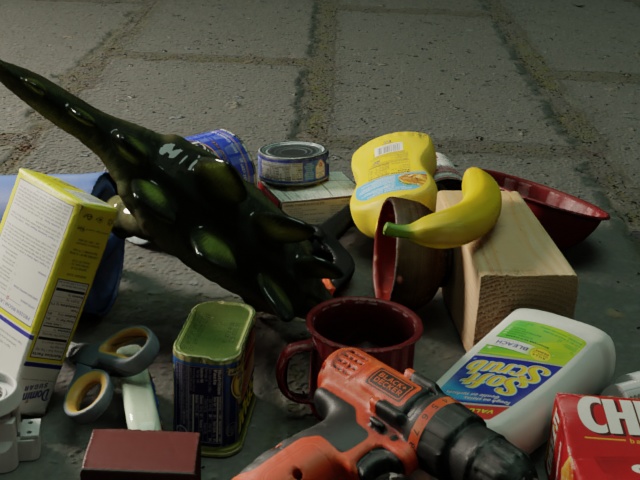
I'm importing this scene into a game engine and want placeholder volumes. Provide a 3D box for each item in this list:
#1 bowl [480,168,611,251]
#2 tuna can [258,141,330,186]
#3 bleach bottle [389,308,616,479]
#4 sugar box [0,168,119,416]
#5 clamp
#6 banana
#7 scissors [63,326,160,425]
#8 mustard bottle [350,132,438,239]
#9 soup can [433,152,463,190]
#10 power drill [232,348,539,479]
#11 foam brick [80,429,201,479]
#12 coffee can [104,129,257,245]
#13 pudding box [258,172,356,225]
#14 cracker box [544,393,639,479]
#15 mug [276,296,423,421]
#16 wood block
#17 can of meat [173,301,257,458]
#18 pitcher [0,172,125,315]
[{"bbox_3d":[0.235,-0.028,1.187,0.162,0.055,0.162,17,12,-4],"label":"bowl"},{"bbox_3d":[-0.031,-0.092,1.263,0.086,0.034,0.086,-1,19,0],"label":"tuna can"},{"bbox_3d":[0.133,0.134,0.817,0.103,0.068,0.250,18,30,30],"label":"bleach bottle"},{"bbox_3d":[-0.229,0.041,0.851,0.093,0.176,0.048,26,9,40],"label":"sugar box"},{"bbox_3d":[-0.007,0.001,1.115,0.164,0.036,0.210,9,30,-27],"label":"clamp"},{"bbox_3d":[0.132,-0.030,0.986,0.070,0.037,0.197,32,30,18],"label":"banana"},{"bbox_3d":[-0.198,0.107,0.857,0.202,0.016,0.096,-12,38,47],"label":"scissors"},{"bbox_3d":[0.081,-0.049,1.162,0.096,0.058,0.191,-12,31,11],"label":"mustard bottle"},{"bbox_3d":[0.139,-0.058,1.259,0.068,0.068,0.102,0,23,-7],"label":"soup can"},{"bbox_3d":[0.020,0.159,0.687,0.187,0.057,0.185,-33,37,-28],"label":"power drill"},{"bbox_3d":[-0.120,0.165,0.726,0.078,0.053,0.051,2,23,-1],"label":"foam brick"},{"bbox_3d":[-0.155,-0.061,1.189,0.103,0.103,0.140,23,30,39],"label":"coffee can"},{"bbox_3d":[-0.009,-0.047,1.254,0.113,0.039,0.090,-8,24,-18],"label":"pudding box"},{"bbox_3d":[0.246,0.183,0.700,0.164,0.072,0.213,4,22,2],"label":"cracker box"},{"bbox_3d":[0.022,0.102,0.851,0.117,0.081,0.093,-6,25,-19],"label":"mug"},{"bbox_3d":[0.171,0.031,1.026,0.090,0.091,0.206,0,23,-5],"label":"wood block"},{"bbox_3d":[-0.082,0.105,0.831,0.057,0.084,0.102,5,23,5],"label":"can of meat"},{"bbox_3d":[-0.312,0.001,1.017,0.243,0.149,0.145,2,38,6],"label":"pitcher"}]
